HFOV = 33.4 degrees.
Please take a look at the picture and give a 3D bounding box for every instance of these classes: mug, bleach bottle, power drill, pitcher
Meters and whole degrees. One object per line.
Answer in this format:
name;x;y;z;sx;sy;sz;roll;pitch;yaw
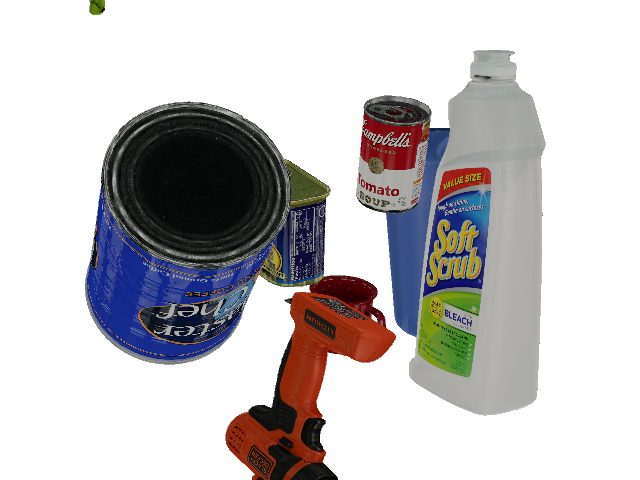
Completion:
mug;0.039;0.106;1.453;0.117;0.081;0.093;18;26;30
bleach bottle;0.114;-0.009;0.763;0.068;0.251;0.103;-9;17;-29
power drill;-0.001;0.154;0.964;0.057;0.188;0.185;12;13;-46
pitcher;0.150;-0.011;1.293;0.149;0.243;0.145;0;23;7

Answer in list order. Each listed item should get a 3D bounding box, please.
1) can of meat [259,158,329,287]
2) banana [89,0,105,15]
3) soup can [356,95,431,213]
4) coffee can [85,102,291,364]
can of meat;-0.036;-0.016;0.931;0.057;0.084;0.102;-13;29;-28
banana;-0.231;-0.215;0.775;0.198;0.069;0.037;15;-37;17
soup can;0.073;-0.088;1.086;0.068;0.102;0.068;3;31;-2
coffee can;-0.082;0.000;0.626;0.102;0.103;0.140;0;-27;-16
